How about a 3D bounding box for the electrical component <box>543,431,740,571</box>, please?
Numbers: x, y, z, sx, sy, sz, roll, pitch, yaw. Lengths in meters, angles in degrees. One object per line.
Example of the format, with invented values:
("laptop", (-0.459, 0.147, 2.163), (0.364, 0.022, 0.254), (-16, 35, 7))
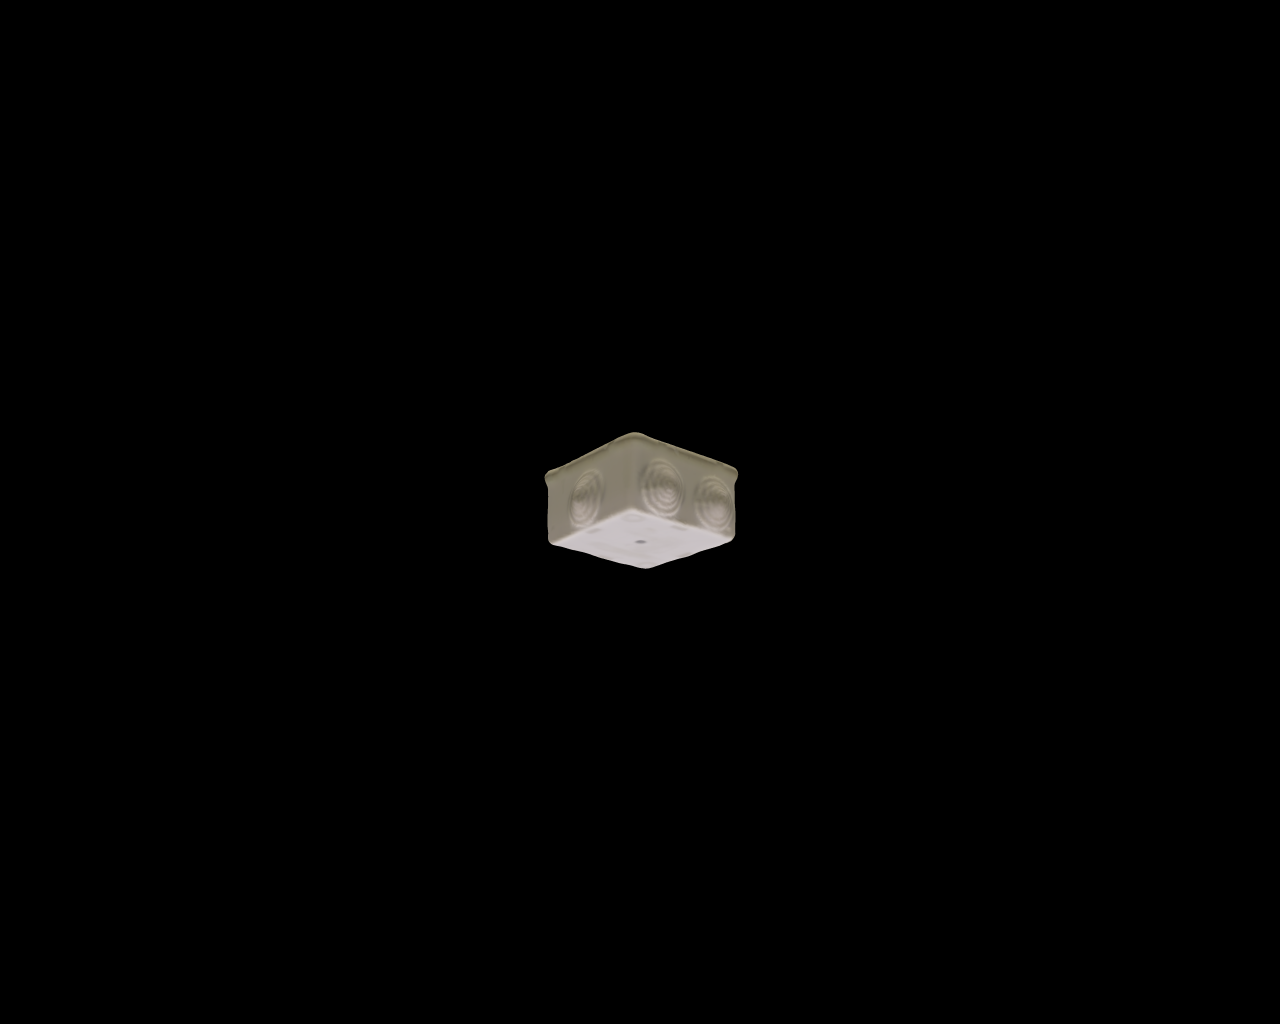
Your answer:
("electrical component", (0.001, -0.003, 0.650), (0.100, 0.048, 0.099), (17, -27, -38))
